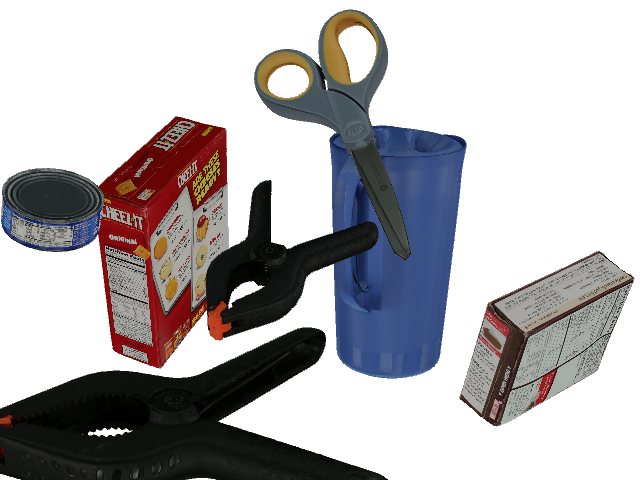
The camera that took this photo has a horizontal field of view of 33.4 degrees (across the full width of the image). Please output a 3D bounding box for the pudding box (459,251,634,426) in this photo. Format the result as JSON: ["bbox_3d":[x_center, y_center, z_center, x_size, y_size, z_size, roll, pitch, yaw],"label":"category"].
[{"bbox_3d":[0.153,0.066,0.722,0.113,0.090,0.039,-22,47,-34],"label":"pudding box"}]

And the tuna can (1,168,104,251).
[{"bbox_3d":[-0.232,-0.026,0.922,0.086,0.034,0.086,10,32,-7],"label":"tuna can"}]

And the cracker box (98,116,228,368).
[{"bbox_3d":[-0.164,0.001,1.135,0.072,0.214,0.164,16,39,18],"label":"cracker box"}]

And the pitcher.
[{"bbox_3d":[0.067,0.013,1.066,0.149,0.243,0.145,-4,19,-14],"label":"pitcher"}]

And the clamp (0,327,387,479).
[{"bbox_3d":[-0.075,0.095,0.580,0.210,0.036,0.164,0,24,-6],"label":"clamp"}]

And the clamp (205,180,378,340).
[{"bbox_3d":[-0.046,0.012,0.881,0.120,0.039,0.171,26,47,32],"label":"clamp"}]

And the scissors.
[{"bbox_3d":[0.004,-0.063,0.639,0.096,0.201,0.016,-11,-38,15],"label":"scissors"}]
